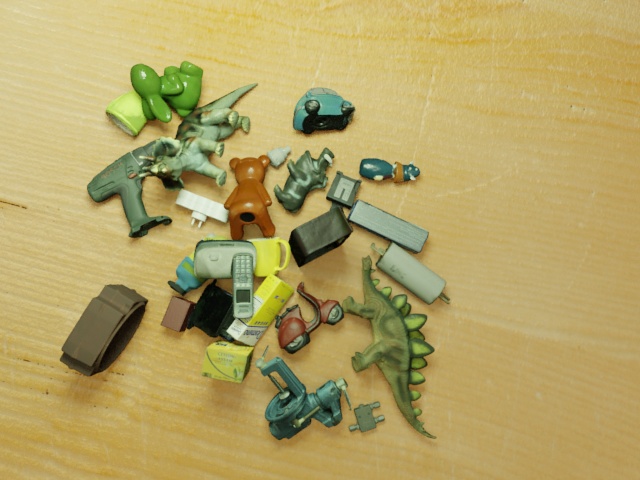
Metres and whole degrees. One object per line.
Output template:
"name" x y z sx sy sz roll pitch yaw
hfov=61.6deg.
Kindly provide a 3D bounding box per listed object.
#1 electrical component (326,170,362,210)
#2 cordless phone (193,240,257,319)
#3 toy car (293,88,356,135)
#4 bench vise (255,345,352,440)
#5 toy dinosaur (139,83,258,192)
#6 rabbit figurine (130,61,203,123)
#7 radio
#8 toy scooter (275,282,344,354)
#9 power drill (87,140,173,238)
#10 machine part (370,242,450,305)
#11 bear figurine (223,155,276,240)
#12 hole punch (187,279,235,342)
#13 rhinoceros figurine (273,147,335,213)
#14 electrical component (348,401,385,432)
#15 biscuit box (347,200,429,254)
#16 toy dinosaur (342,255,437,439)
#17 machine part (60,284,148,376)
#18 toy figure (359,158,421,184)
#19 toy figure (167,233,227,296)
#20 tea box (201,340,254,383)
"electrical component" 0.052 -0.110 1.379 0.075 0.048 0.119 26 82 2
"cordless phone" -0.221 0.093 1.254 0.146 0.089 0.184 0 79 -20
"toy car" 0.005 -0.341 1.377 0.162 0.109 0.103 -7 67 -11
"bench vise" -0.057 0.361 1.279 0.224 0.129 0.240 -33 105 14
"toy dinosaur" -0.298 -0.260 1.338 0.192 0.131 0.405 11 52 10
"rabbit figurine" -0.396 -0.373 1.334 0.121 0.170 0.159 17 100 42
"radio" -0.003 -0.004 1.277 0.131 0.229 0.073 -27 86 -9
"toy scooter" -0.044 0.185 1.331 0.184 0.075 0.135 -36 81 -5
"power drill" -0.451 -0.123 1.351 0.232 0.086 0.207 -28 90 -5
"machine part" 0.227 0.084 1.347 0.243 0.079 0.079 37 84 1
"bear figurine" -0.175 -0.113 1.344 0.120 0.131 0.196 -6 48 2
"hole punch" -0.246 0.181 1.328 0.116 0.092 0.142 26 87 35
"rhinoceros figurine" -0.038 -0.159 1.368 0.112 0.073 0.190 35 84 3
"electrical component" 0.111 0.439 1.334 0.094 0.021 0.063 -19 85 -3
"biscuit box" 0.171 -0.034 1.367 0.203 0.059 0.063 26 85 1
"toy dinosaur" 0.175 0.265 1.316 0.199 0.105 0.471 -11 89 -6
"machine part" -0.495 0.207 1.252 0.087 0.201 0.201 32 84 -1
"toy figure" 0.180 -0.179 1.385 0.154 0.058 0.064 7 89 -5
"toy figure" -0.293 0.062 1.335 0.089 0.082 0.180 42 76 -16
"tea box" -0.214 0.283 1.268 0.098 0.169 0.068 12 86 -2
